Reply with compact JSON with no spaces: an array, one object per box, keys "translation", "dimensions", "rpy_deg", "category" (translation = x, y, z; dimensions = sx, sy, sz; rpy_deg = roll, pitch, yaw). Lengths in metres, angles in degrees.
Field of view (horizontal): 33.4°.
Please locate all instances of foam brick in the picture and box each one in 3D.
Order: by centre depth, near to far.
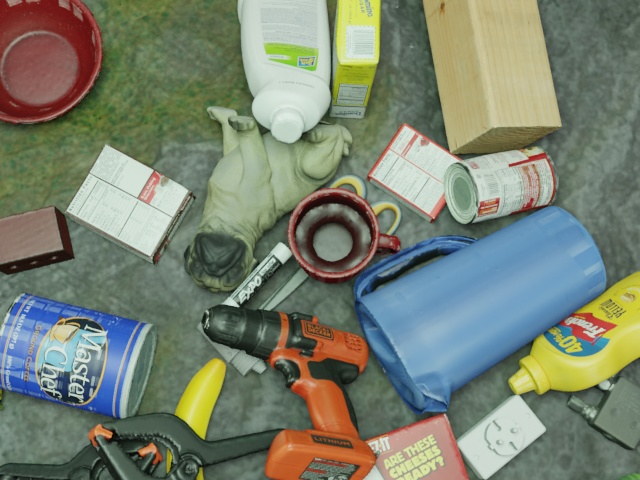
[{"translation":[-0.310,0.001,1.139],"dimensions":[0.078,0.053,0.051],"rpy_deg":[-14,80,-3],"category":"foam brick"}]

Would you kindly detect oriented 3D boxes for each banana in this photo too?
[{"translation":[-0.126,0.224,1.109],"dimensions":[0.069,0.037,0.198],"rpy_deg":[-2,80,-23],"category":"banana"}]

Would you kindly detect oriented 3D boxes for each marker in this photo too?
[{"translation":[-0.075,0.052,1.105],"dimensions":[0.020,0.020,0.121],"rpy_deg":[41,78,7],"category":"marker"}]

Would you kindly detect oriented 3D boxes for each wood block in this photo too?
[{"translation":[0.181,-0.205,1.151],"dimensions":[0.090,0.091,0.206],"rpy_deg":[-3,78,-26],"category":"wood block"}]

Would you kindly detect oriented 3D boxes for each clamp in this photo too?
[{"translation":[-0.132,0.240,1.055],"dimensions":[0.209,0.036,0.164],"rpy_deg":[21,62,-18],"category":"clamp"},{"translation":[-0.250,0.247,1.096],"dimensions":[0.171,0.039,0.120],"rpy_deg":[-31,66,-16],"category":"clamp"}]

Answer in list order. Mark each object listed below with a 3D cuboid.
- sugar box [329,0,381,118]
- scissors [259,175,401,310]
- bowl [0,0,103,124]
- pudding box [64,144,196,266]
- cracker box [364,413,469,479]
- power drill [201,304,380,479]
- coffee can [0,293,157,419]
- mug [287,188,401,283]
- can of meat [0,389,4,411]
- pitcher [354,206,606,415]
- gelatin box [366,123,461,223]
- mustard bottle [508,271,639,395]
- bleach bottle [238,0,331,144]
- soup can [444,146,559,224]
[{"translation":[0.036,-0.197,1.117],"dimensions":[0.048,0.176,0.093],"rpy_deg":[3,79,1],"category":"sugar box"},{"translation":[-0.008,0.001,1.160],"dimensions":[0.201,0.016,0.096],"rpy_deg":[-28,79,-6],"category":"scissors"},{"translation":[-0.315,-0.198,1.176],"dimensions":[0.162,0.055,0.162],"rpy_deg":[0,79,-1],"category":"bowl"},{"translation":[-0.205,-0.039,1.155],"dimensions":[0.113,0.039,0.090],"rpy_deg":[28,81,7],"category":"pudding box"},{"translation":[0.084,0.303,1.075],"dimensions":[0.164,0.072,0.214],"rpy_deg":[-18,79,-5],"category":"cracker box"},{"translation":[-0.025,0.146,1.043],"dimensions":[0.184,0.057,0.187],"rpy_deg":[15,39,-23],"category":"power drill"},{"translation":[-0.249,0.119,1.091],"dimensions":[0.140,0.103,0.103],"rpy_deg":[14,79,2],"category":"coffee can"},{"translation":[0.025,0.001,1.109],"dimensions":[0.117,0.081,0.093],"rpy_deg":[3,79,0],"category":"mug"},{"translation":[-0.359,0.129,1.090],"dimensions":[0.057,0.102,0.084],"rpy_deg":[0,77,0],"category":"can of meat"},{"translation":[0.161,0.058,1.103],"dimensions":[0.242,0.145,0.149],"rpy_deg":[-29,93,-9],"category":"pitcher"},{"translation":[0.107,-0.073,1.169],"dimensions":[0.089,0.030,0.073],"rpy_deg":[34,82,5],"category":"gelatin box"},{"translation":[0.281,0.106,1.104],"dimensions":[0.191,0.096,0.058],"rpy_deg":[-29,119,-5],"category":"mustard bottle"},{"translation":[-0.040,-0.183,1.100],"dimensions":[0.102,0.068,0.251],"rpy_deg":[2,40,-2],"category":"bleach bottle"},{"translation":[0.192,-0.058,1.133],"dimensions":[0.102,0.069,0.068],"rpy_deg":[-12,79,-21],"category":"soup can"}]
